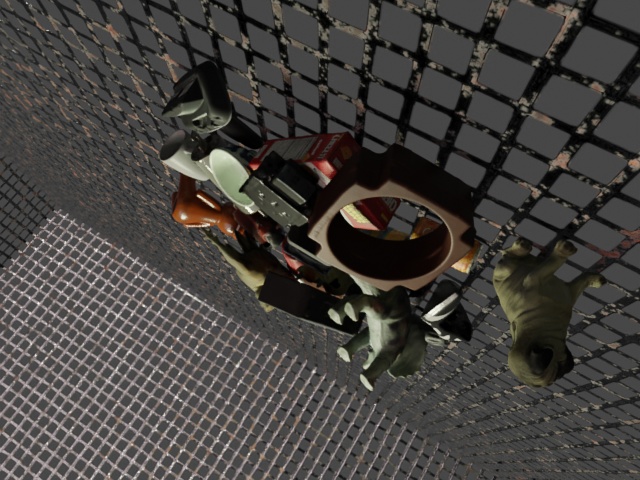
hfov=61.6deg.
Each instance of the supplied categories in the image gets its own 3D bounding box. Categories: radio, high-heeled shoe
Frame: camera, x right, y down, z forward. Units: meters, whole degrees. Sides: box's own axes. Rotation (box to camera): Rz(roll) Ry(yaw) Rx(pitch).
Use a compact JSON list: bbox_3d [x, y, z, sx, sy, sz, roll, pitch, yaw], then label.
[{"bbox_3d":[-0.011,0.142,1.166,0.131,0.073,0.229,15,172,44],"label":"radio"},{"bbox_3d":[0.275,0.154,1.065,0.145,0.086,0.248,30,165,1],"label":"high-heeled shoe"}]

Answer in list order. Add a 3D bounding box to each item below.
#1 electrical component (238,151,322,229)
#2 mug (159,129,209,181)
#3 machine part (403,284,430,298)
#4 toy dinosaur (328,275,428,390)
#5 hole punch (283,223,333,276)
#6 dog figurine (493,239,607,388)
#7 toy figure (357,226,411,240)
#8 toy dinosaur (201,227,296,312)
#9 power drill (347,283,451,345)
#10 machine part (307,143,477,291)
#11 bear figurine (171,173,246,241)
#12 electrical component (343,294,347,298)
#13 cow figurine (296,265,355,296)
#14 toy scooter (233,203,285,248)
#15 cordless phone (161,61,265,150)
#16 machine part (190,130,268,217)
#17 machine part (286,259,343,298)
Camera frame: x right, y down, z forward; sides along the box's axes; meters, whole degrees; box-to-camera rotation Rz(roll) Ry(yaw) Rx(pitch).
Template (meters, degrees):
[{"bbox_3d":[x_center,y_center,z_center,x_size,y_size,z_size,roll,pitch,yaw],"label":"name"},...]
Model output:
[{"bbox_3d":[-0.058,-0.077,0.847,0.115,0.058,0.134,36,160,-11],"label":"electrical component"},{"bbox_3d":[-0.268,-0.175,1.146,0.110,0.081,0.107,7,159,43],"label":"mug"},{"bbox_3d":[0.166,0.066,1.086,0.138,0.039,0.084,44,153,-24],"label":"machine part"},{"bbox_3d":[0.128,0.157,1.097,0.131,0.192,0.404,32,141,42],"label":"toy dinosaur"},{"bbox_3d":[-0.002,-0.003,1.061,0.142,0.116,0.092,30,155,5],"label":"hole punch"},{"bbox_3d":[0.286,0.106,0.759,0.121,0.190,0.172,37,162,-9],"label":"dog figurine"},{"bbox_3d":[0.128,0.016,0.962,0.180,0.082,0.089,27,161,26],"label":"toy figure"},{"bbox_3d":[-0.148,0.071,1.295,0.199,0.105,0.471,45,177,18],"label":"toy dinosaur"},{"bbox_3d":[0.176,0.169,1.273,0.207,0.086,0.232,37,162,-31],"label":"power drill"},{"bbox_3d":[0.101,-0.027,0.765,0.201,0.087,0.201,27,138,-15],"label":"machine part"},{"bbox_3d":[-0.263,-0.082,1.337,0.196,0.132,0.120,10,133,-23],"label":"bear figurine"},{"bbox_3d":[0.079,0.149,1.333,0.021,0.094,0.063,21,159,36],"label":"electrical component"},{"bbox_3d":[0.018,0.064,1.180,0.086,0.127,0.194,19,159,27],"label":"cow figurine"},{"bbox_3d":[-0.146,-0.043,1.232,0.135,0.075,0.184,42,176,-9],"label":"toy scooter"},{"bbox_3d":[-0.159,-0.207,0.910,0.184,0.088,0.147,31,164,-29],"label":"cordless phone"},{"bbox_3d":[-0.181,-0.132,1.098,0.079,0.079,0.243,11,151,48],"label":"machine part"},{"bbox_3d":[-0.004,0.078,1.356,0.179,0.056,0.179,31,161,12],"label":"machine part"}]
